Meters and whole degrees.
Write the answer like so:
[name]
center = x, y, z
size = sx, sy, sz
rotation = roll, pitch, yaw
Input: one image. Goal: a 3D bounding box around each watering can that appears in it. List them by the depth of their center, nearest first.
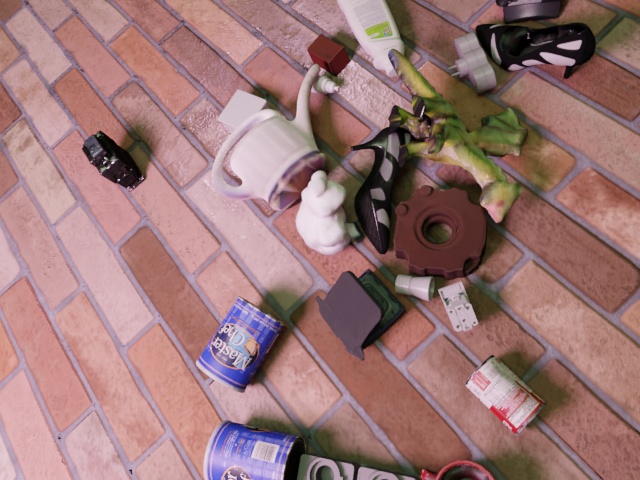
[watering can]
center = -0.069, -0.204, 1.073
size = 0.348, 0.102, 0.227
rotation = -45, 67, -4

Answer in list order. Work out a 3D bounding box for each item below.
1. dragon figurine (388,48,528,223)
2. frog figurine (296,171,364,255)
[dragon figurine]
center = 0.267, -0.217, 0.967
size = 0.243, 0.119, 0.419
rotation = 4, 58, -14
[frog figurine]
center = 0.003, -0.048, 0.958
size = 0.122, 0.157, 0.140
rotation = -22, 64, 11
